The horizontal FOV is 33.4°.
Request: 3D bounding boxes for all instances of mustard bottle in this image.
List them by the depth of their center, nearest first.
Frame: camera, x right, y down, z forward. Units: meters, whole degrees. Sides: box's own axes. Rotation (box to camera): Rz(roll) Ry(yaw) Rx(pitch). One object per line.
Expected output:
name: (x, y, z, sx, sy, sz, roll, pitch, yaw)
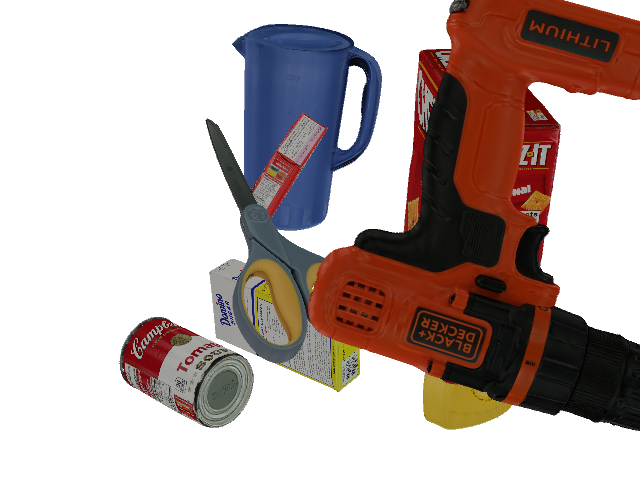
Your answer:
mustard bottle: (0.137, 0.072, 0.989, 0.096, 0.192, 0.058, -13, 17, -33)

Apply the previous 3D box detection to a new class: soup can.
soup can: (-0.117, 0.114, 0.926, 0.102, 0.068, 0.068, 20, 13, 39)

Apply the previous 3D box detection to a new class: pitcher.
pitcher: (-0.025, -0.139, 1.324, 0.144, 0.243, 0.149, -10, 28, -30)

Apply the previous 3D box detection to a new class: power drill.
power drill: (0.104, -0.014, 0.503, 0.184, 0.188, 0.057, 17, 6, 1)

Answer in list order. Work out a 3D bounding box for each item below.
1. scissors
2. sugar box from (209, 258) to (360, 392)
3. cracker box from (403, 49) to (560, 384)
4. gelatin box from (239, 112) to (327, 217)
scissors: (-0.023, -0.005, 0.695, 0.096, 0.202, 0.016, 6, -43, -17)
sugar box: (-0.039, 0.089, 1.159, 0.176, 0.093, 0.048, 22, 38, 34)
cracker box: (0.113, -0.021, 0.825, 0.072, 0.214, 0.164, -3, 29, -8)
gelatin box: (-0.033, -0.065, 0.954, 0.030, 0.073, 0.089, 32, 34, -3)
